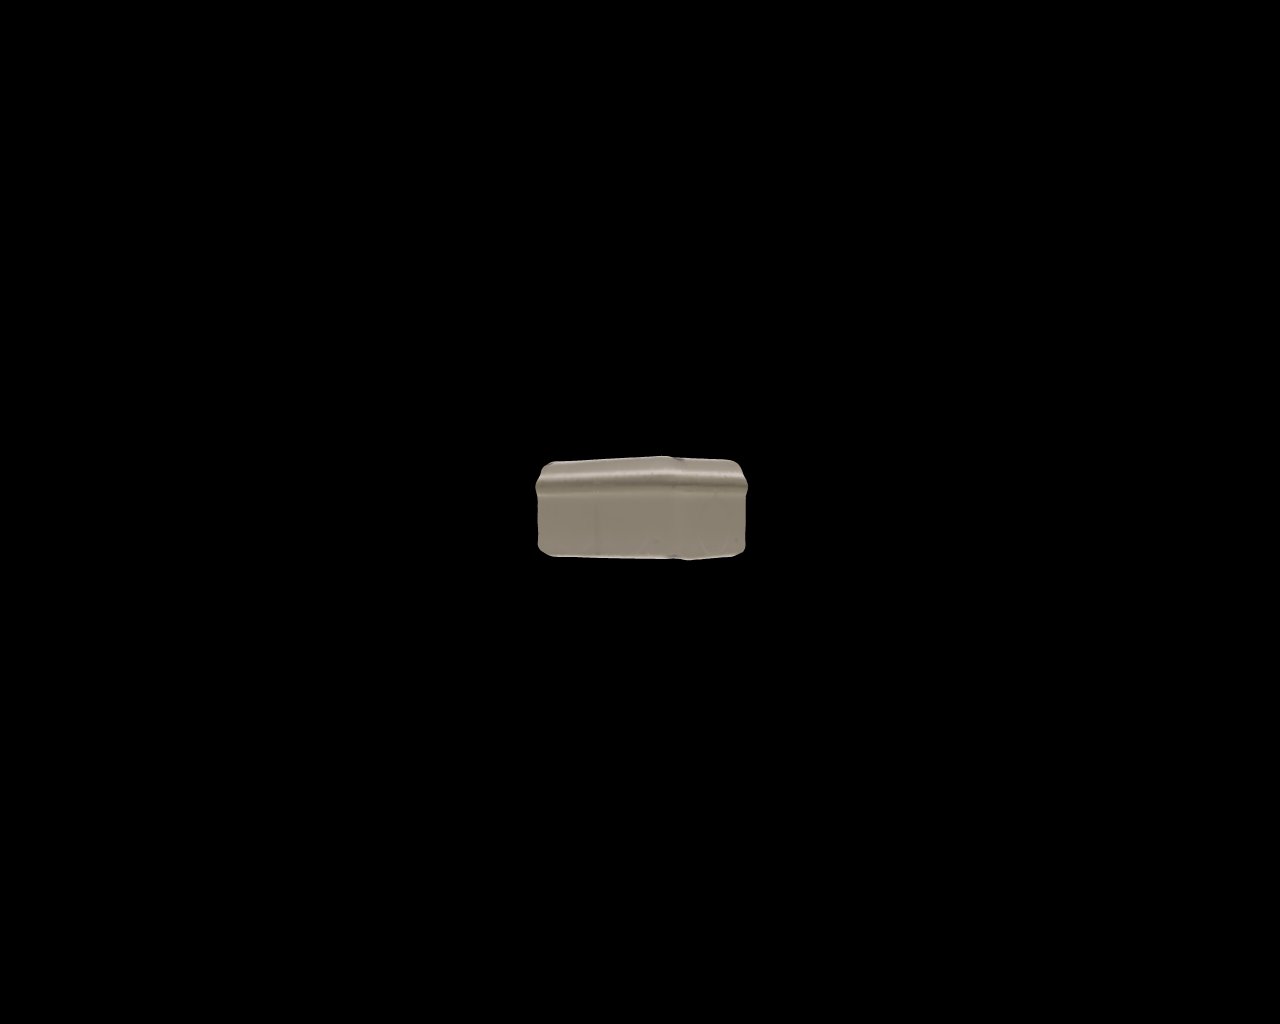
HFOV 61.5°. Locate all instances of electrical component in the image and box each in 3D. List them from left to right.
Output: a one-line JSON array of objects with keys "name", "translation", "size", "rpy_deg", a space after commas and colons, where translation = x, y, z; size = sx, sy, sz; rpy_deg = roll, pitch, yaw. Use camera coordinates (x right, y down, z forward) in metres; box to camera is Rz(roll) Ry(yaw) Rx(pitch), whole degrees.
[{"name": "electrical component", "translation": [0.001, -0.003, 0.650], "size": [0.113, 0.057, 0.078], "rpy_deg": [0, 0, 37]}]
